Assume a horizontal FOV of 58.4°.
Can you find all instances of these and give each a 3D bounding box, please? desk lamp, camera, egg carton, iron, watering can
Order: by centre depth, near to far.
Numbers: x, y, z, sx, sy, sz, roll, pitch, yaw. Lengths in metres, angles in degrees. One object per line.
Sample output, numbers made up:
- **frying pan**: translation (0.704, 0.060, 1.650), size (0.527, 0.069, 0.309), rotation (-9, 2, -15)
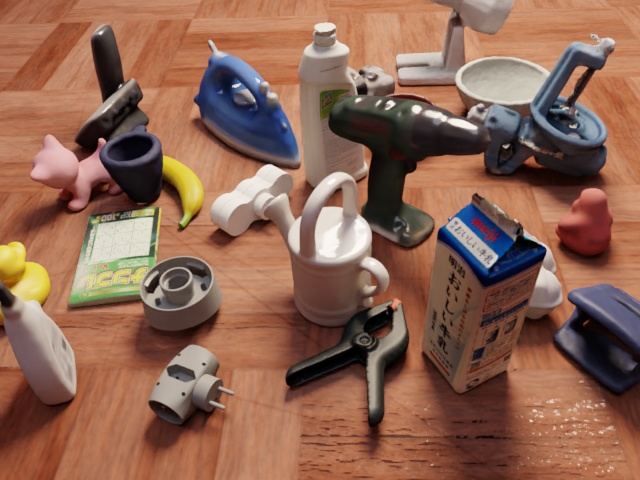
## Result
- **watering can**: translation (0.005, 0.004, 0.680), size (0.172, 0.194, 0.101), rotation (11, 46, 15)
- **egg carton**: translation (0.219, 0.044, 0.714), size (0.150, 0.069, 0.107), rotation (2, 44, 6)
- **iron**: translation (-0.117, -0.237, 0.974), size (0.119, 0.141, 0.257), rotation (-32, 51, -26)
- **camera**: translation (0.043, -0.273, 1.030), size (0.143, 0.101, 0.136), rotation (-29, 49, -24)
- **desk lamp**: translation (0.251, -0.408, 1.075), size (0.203, 0.214, 0.118), rotation (-2, 44, 2)

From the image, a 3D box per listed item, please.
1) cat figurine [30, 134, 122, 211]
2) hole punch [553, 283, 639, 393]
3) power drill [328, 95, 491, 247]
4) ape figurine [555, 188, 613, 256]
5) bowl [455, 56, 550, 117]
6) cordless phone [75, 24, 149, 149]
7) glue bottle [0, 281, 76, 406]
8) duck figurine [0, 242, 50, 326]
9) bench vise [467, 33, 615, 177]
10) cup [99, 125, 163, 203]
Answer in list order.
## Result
- **cat figurine**: translation (-0.377, -0.111, 0.877), size (0.128, 0.118, 0.067), rotation (-33, 51, -27)
- **hole punch**: translation (0.333, 0.094, 0.640), size (0.101, 0.091, 0.108), rotation (-26, 48, -22)
- **power drill**: translation (0.112, -0.097, 0.766), size (0.228, 0.209, 0.076), rotation (29, 53, 29)
- **ape figurine**: translation (0.359, -0.031, 0.767), size (0.078, 0.092, 0.076), rotation (-4, 44, 0)
- **bowl**: translation (0.321, -0.254, 1.011), size (0.167, 0.075, 0.167), rotation (-2, 44, 2)
- **cordless phone**: translation (-0.376, -0.260, 0.982), size (0.094, 0.185, 0.147), rotation (6, 45, 10)
- **glue bottle**: translation (-0.308, 0.102, 0.613), size (0.037, 0.173, 0.078), rotation (-15, 45, -11)
- **duck figurine**: translation (-0.401, 0.050, 0.735), size (0.077, 0.086, 0.104), rotation (0, 44, 3)
- **bench vise**: translation (0.331, -0.188, 0.838), size (0.207, 0.220, 0.121), rotation (-4, 44, 0)
- **cup**: translation (-0.281, -0.114, 0.891), size (0.091, 0.095, 0.117), rotation (-3, 44, 1)
